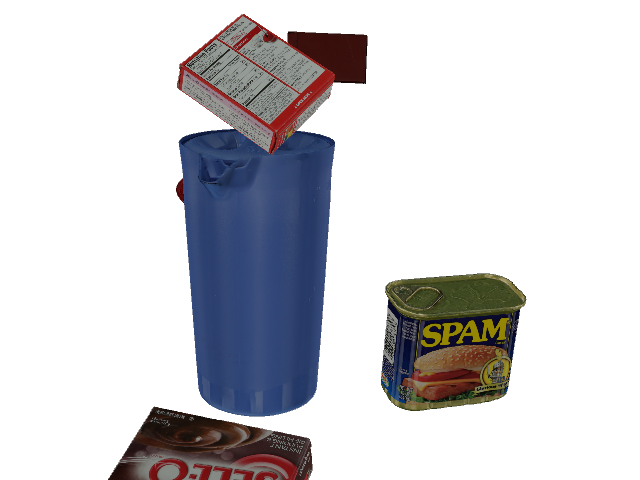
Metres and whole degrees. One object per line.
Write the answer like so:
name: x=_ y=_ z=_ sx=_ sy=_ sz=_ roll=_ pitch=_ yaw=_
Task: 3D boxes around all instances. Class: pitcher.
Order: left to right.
pitcher: x=-0.050 y=0.022 z=0.948 sx=0.149 sy=0.243 sz=0.145 roll=-5 pitch=17 yaw=-21

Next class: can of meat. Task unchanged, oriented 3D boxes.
can of meat: x=0.097 y=0.076 z=0.803 sx=0.102 sy=0.084 sz=0.057 roll=-4 pitch=25 yaw=-16

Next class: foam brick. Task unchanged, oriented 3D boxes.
foam brick: x=0.007 y=-0.193 z=1.125 sx=0.078 sy=0.051 sz=0.053 roll=1 pitch=11 yaw=-11

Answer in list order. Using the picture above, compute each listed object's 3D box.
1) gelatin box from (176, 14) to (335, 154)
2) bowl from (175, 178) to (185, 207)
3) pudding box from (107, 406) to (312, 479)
gelatin box: x=-0.046 y=-0.114 z=0.766 sx=0.089 sy=0.073 sz=0.030 roll=35 pitch=-33 yaw=12
bowl: x=-0.099 y=-0.037 z=1.317 sx=0.162 sy=0.055 sz=0.162 roll=4 pitch=25 yaw=-2
pudding box: x=-0.071 y=0.155 z=0.670 sx=0.113 sy=0.039 sz=0.090 roll=7 pitch=30 yaw=14
